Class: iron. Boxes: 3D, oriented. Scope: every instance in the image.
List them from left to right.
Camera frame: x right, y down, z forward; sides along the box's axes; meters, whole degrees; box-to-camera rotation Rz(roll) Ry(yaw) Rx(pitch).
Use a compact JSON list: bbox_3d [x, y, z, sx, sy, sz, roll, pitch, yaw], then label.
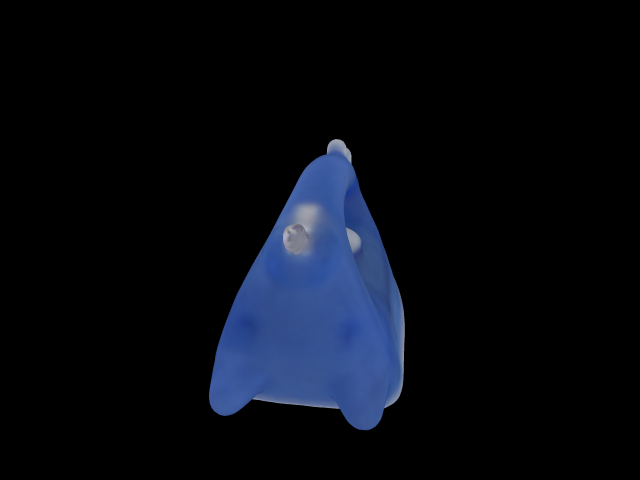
[{"bbox_3d":[0.004,0.001,0.400,0.118,0.141,0.258,4,29,7],"label":"iron"}]
